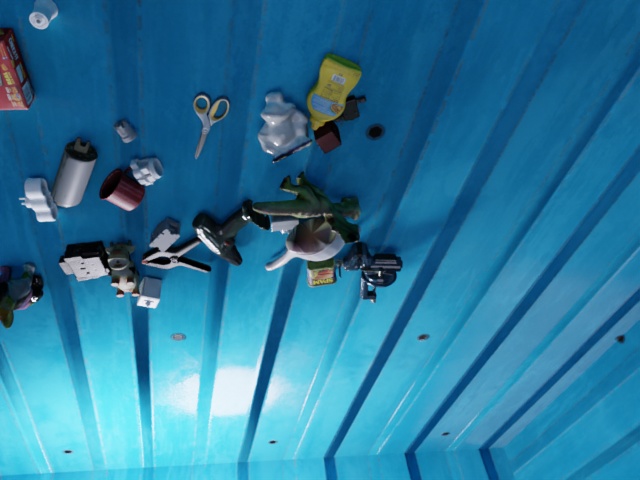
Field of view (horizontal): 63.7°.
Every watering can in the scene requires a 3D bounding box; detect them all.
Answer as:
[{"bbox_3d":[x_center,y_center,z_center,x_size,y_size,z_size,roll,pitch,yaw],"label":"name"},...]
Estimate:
[{"bbox_3d":[-0.042,0.022,1.583,0.346,0.105,0.222,-22,165,11],"label":"watering can"}]

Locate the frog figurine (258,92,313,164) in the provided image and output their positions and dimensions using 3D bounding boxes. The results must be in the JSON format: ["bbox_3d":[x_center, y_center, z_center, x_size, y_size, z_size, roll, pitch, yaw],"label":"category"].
[{"bbox_3d":[-0.100,-0.290,1.296,0.136,0.124,0.158,-22,99,23],"label":"frog figurine"}]

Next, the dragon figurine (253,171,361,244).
[{"bbox_3d":[0.004,-0.070,1.384,0.244,0.415,0.120,30,116,13],"label":"dragon figurine"}]
